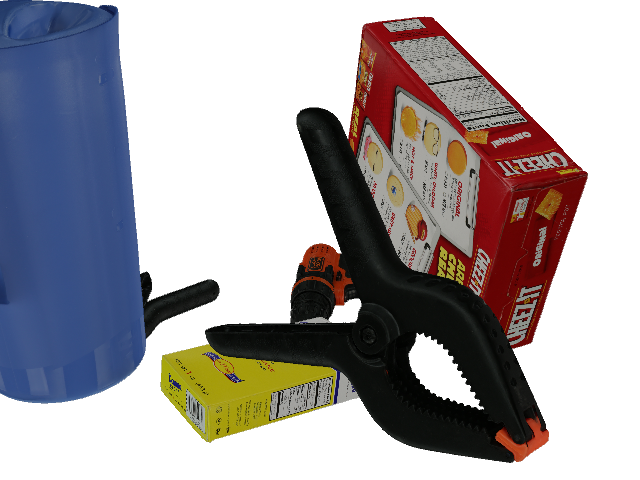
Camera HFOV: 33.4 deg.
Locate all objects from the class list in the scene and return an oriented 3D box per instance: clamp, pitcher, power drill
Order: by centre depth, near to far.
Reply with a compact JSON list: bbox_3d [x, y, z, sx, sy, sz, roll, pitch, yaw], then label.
[{"bbox_3d":[0.034,0.036,0.568,0.210,0.165,0.036,31,27,28],"label":"clamp"},{"bbox_3d":[-0.183,-0.020,0.662,0.149,0.243,0.145,-10,25,-14],"label":"pitcher"},{"bbox_3d":[-0.192,0.081,1.170,0.120,0.039,0.171,-6,25,31],"label":"clamp"},{"bbox_3d":[0.060,0.059,1.234,0.187,0.057,0.184,1,28,6],"label":"power drill"}]

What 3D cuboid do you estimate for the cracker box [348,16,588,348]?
[{"bbox_3d":[0.096,-0.043,0.798,0.072,0.164,0.214,-13,45,-22],"label":"cracker box"}]

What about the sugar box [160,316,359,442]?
[{"bbox_3d":[-0.047,0.123,0.978,0.175,0.048,0.093,-14,33,-30],"label":"sugar box"}]
